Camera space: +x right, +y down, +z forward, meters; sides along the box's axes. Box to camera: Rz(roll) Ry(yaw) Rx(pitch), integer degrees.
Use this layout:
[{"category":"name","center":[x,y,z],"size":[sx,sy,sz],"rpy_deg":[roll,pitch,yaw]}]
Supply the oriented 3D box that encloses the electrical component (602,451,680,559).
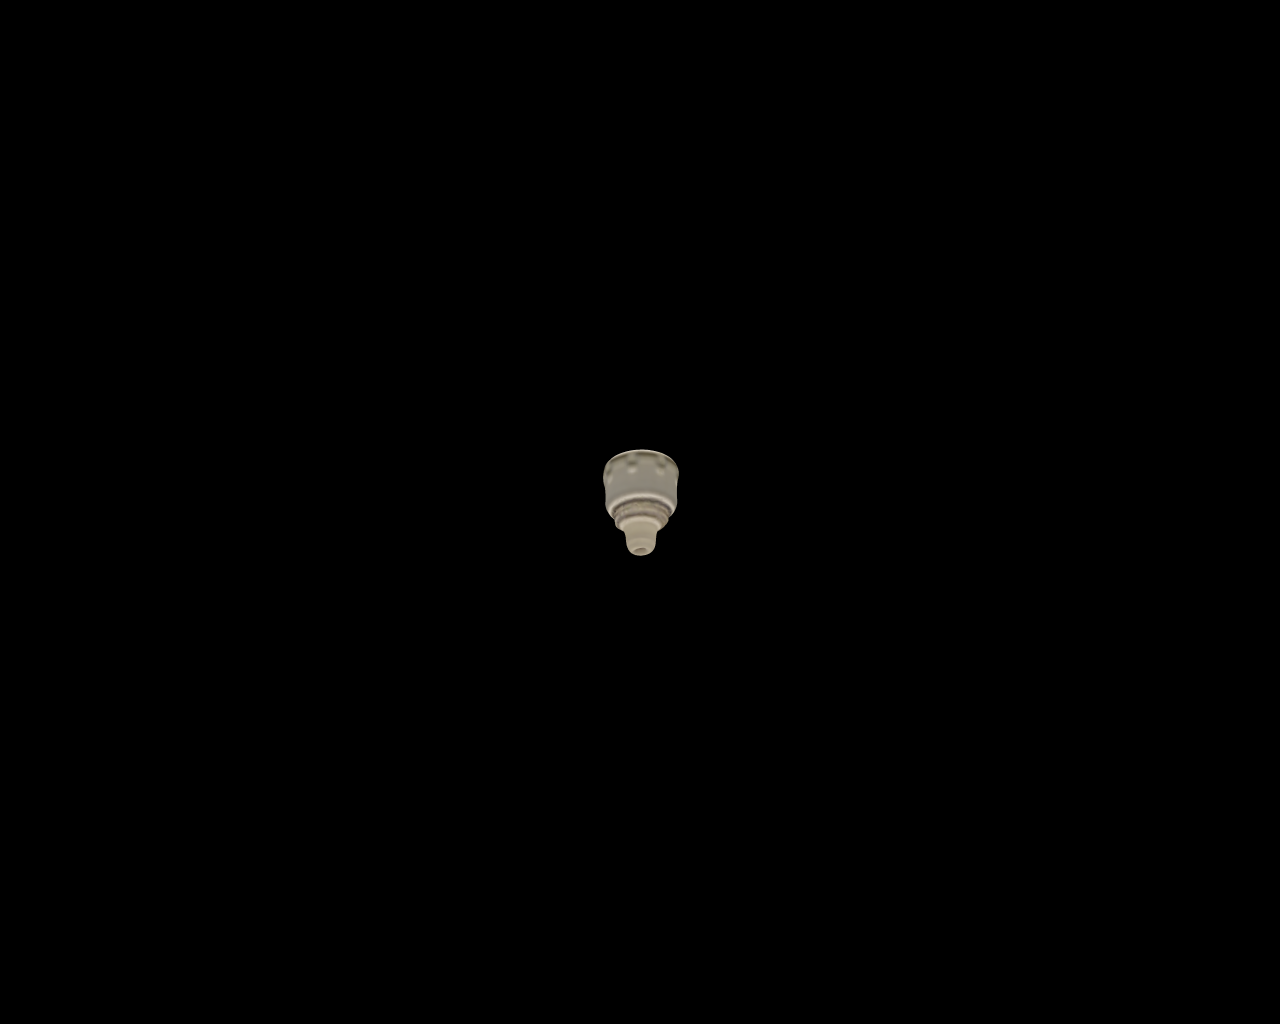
[{"category":"electrical component","center":[0.001,-0.003,0.650],"size":[0.048,0.062,0.048],"rpy_deg":[0,-29,0]}]
